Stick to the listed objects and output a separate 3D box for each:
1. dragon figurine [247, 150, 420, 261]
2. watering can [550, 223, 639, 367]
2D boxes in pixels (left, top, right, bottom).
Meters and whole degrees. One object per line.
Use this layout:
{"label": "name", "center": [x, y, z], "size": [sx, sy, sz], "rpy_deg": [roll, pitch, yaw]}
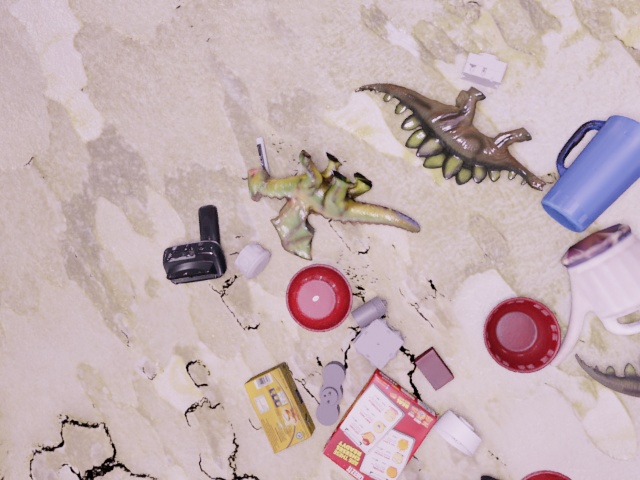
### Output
{"label": "dragon figurine", "center": [0.004, -0.061, 1.205], "size": [0.411, 0.240, 0.123], "rpy_deg": [37, 19, 3]}
{"label": "watering can", "center": [0.598, 0.109, 1.097], "size": [0.345, 0.226, 0.104], "rpy_deg": [-34, -8, 13]}
